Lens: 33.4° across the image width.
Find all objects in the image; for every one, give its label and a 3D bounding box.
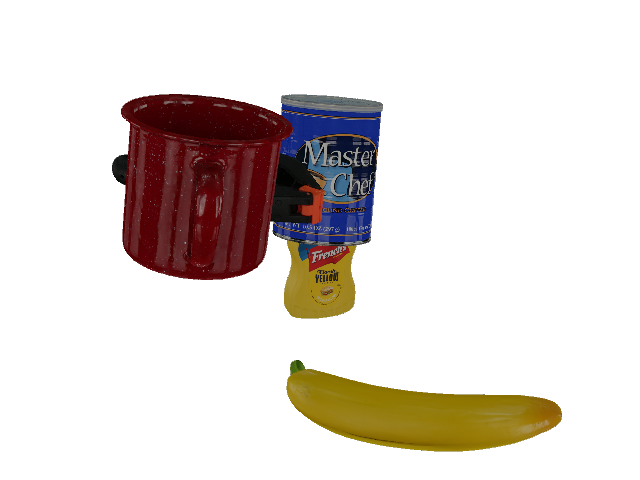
[{"bbox_3d":[0.054,0.108,0.702,0.198,0.037,0.069,8,33,24],"label":"banana"},{"bbox_3d":[-0.078,-0.051,0.849,0.172,0.039,0.120,27,47,34],"label":"clamp"},{"bbox_3d":[0.007,-0.073,1.083,0.103,0.140,0.103,4,12,-1],"label":"coffee can"},{"bbox_3d":[0.003,0.008,1.427,0.096,0.192,0.058,-5,26,-18],"label":"mustard bottle"},{"bbox_3d":[-0.064,-0.025,0.580,0.093,0.081,0.117,3,21,-13],"label":"mug"}]
